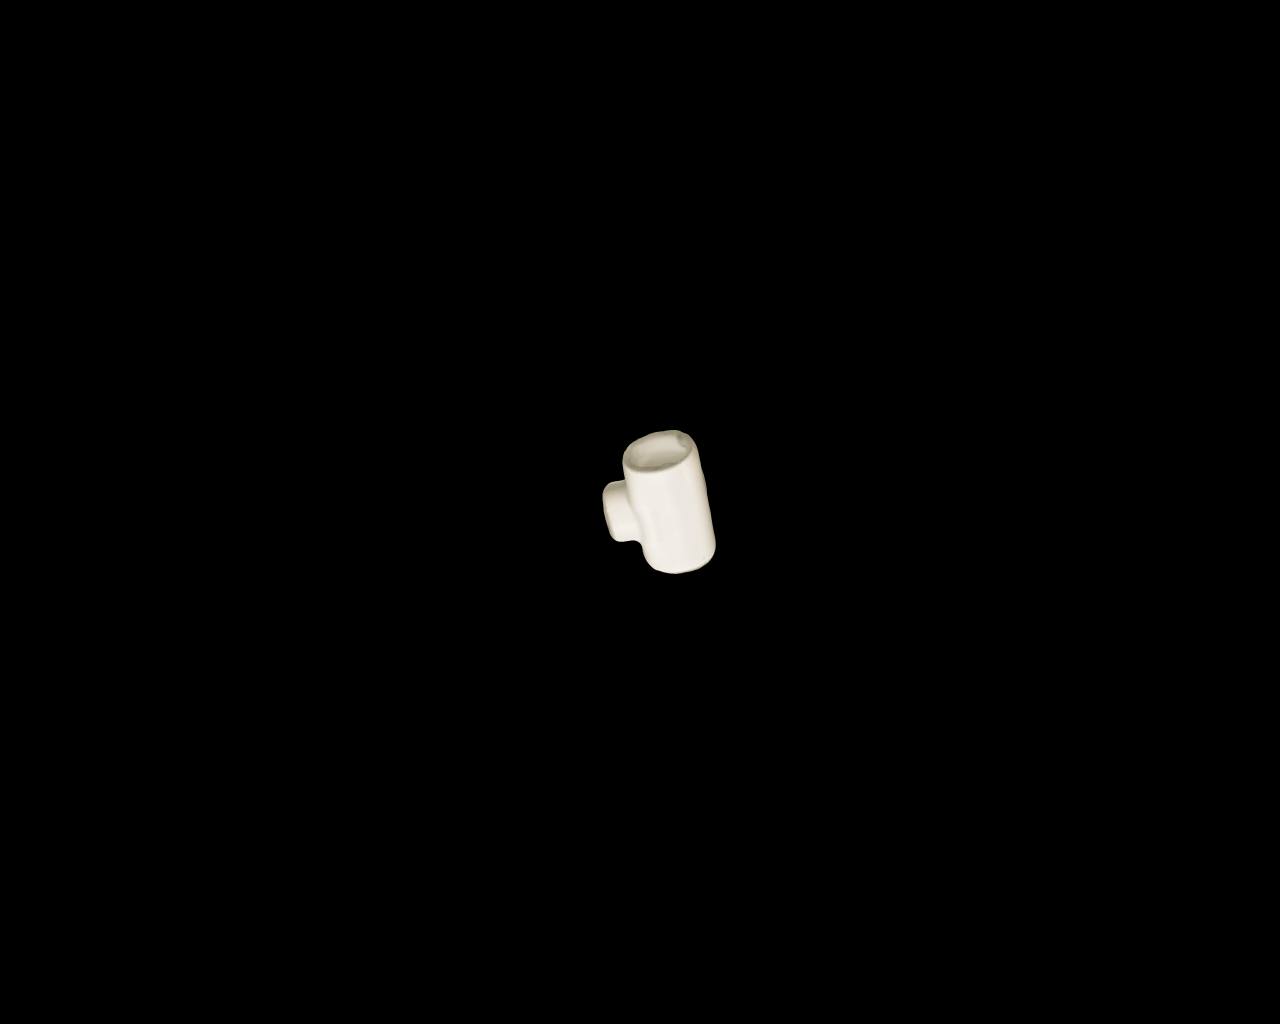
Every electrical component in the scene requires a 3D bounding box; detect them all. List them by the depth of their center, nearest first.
[{"bbox_3d":[0.001,-0.003,0.650,0.079,0.077,0.043,-9,36,7],"label":"electrical component"}]
